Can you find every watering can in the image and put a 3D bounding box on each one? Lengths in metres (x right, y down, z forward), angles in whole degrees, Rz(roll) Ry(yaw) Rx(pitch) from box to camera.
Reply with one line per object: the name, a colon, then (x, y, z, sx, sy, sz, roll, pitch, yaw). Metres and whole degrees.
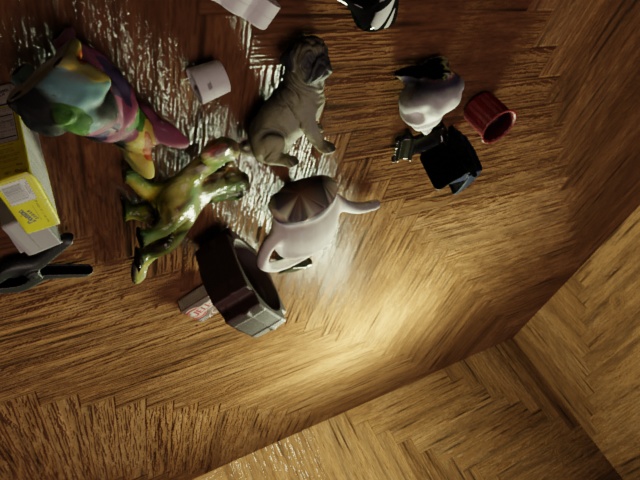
watering can: (0.003, -0.057, 1.126, 0.351, 0.105, 0.219, -33, 151, -22)

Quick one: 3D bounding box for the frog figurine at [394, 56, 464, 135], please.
frog figurine: (0.214, -0.261, 1.004, 0.139, 0.124, 0.155, -40, 141, -25)

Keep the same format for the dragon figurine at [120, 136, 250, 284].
dragon figurine: (-0.229, -0.052, 0.930, 0.245, 0.123, 0.402, -22, 162, -29)
